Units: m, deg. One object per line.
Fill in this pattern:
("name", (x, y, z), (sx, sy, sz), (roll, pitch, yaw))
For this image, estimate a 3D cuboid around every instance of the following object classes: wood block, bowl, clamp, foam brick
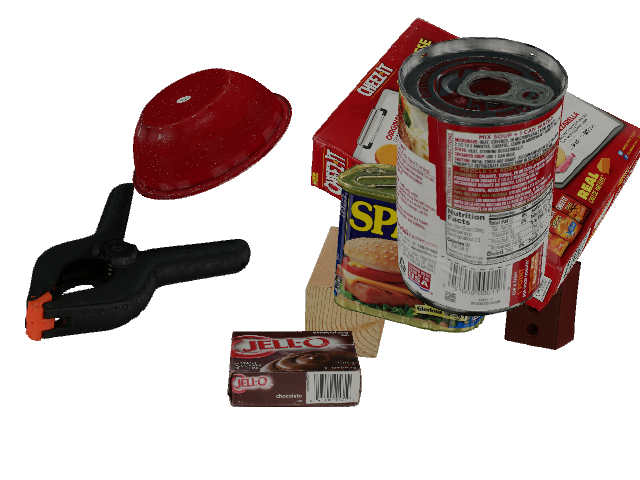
("wood block", (0.041, 0.061, 1.357), (0.091, 0.090, 0.206), (5, 22, 7))
("bowl", (-0.110, -0.107, 0.963), (0.162, 0.055, 0.162), (-20, 33, 13))
("clamp", (-0.144, 0.012, 0.732), (0.120, 0.039, 0.171), (27, 33, 30))
("foam brick", (0.208, 0.057, 0.998), (0.053, 0.078, 0.051), (9, 15, 31))

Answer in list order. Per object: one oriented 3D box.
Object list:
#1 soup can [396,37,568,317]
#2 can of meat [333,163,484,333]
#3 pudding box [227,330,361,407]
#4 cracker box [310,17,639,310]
("soup can", (0.067, -0.026, 0.459), (0.068, 0.102, 0.068), (-2, 37, 1))
("can of meat", (0.059, 0.005, 0.666), (0.102, 0.084, 0.057), (13, 22, 23))
("pudding box", (-0.024, 0.111, 0.936), (0.113, 0.039, 0.090), (2, 18, -4))
("cracker box", (0.124, -0.064, 0.844), (0.214, 0.164, 0.072), (29, -32, 16))
